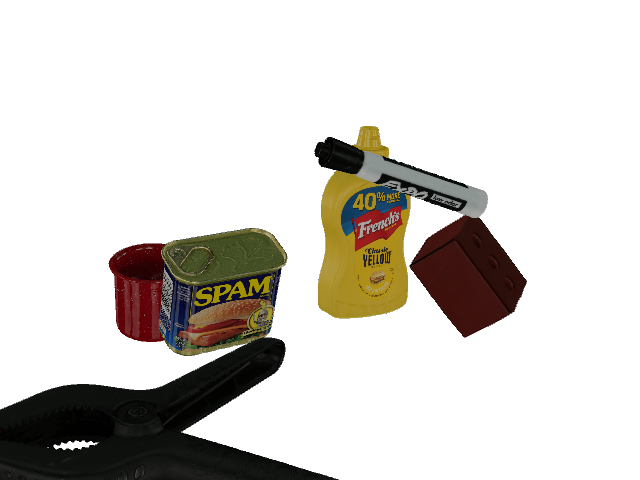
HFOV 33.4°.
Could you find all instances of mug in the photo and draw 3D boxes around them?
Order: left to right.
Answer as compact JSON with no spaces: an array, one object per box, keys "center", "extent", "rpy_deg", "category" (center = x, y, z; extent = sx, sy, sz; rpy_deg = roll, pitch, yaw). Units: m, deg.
[{"center":[-0.195,0.055,1.193],"extent":[0.093,0.081,0.117],"rpy_deg":[-20,35,-39],"category":"mug"}]

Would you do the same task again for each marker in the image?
[{"center":[0.050,-0.039,0.660],"extent":[0.121,0.020,0.020],"rpy_deg":[17,-8,-26],"category":"marker"}]

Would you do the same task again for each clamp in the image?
[{"center":[-0.097,0.104,0.591],"extent":[0.210,0.036,0.164],"rpy_deg":[-1,24,-9],"category":"clamp"}]

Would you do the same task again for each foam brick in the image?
[{"center":[0.119,0.028,0.858],"extent":[0.051,0.078,0.053],"rpy_deg":[-32,10,34],"category":"foam brick"}]

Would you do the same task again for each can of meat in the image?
[{"center":[-0.085,0.044,0.901],"extent":[0.101,0.084,0.057],"rpy_deg":[-10,40,-27],"category":"can of meat"}]

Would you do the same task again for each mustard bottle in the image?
[{"center":[0.046,-0.021,1.085],"extent":[0.096,0.192,0.058],"rpy_deg":[-7,18,-27],"category":"mustard bottle"}]
